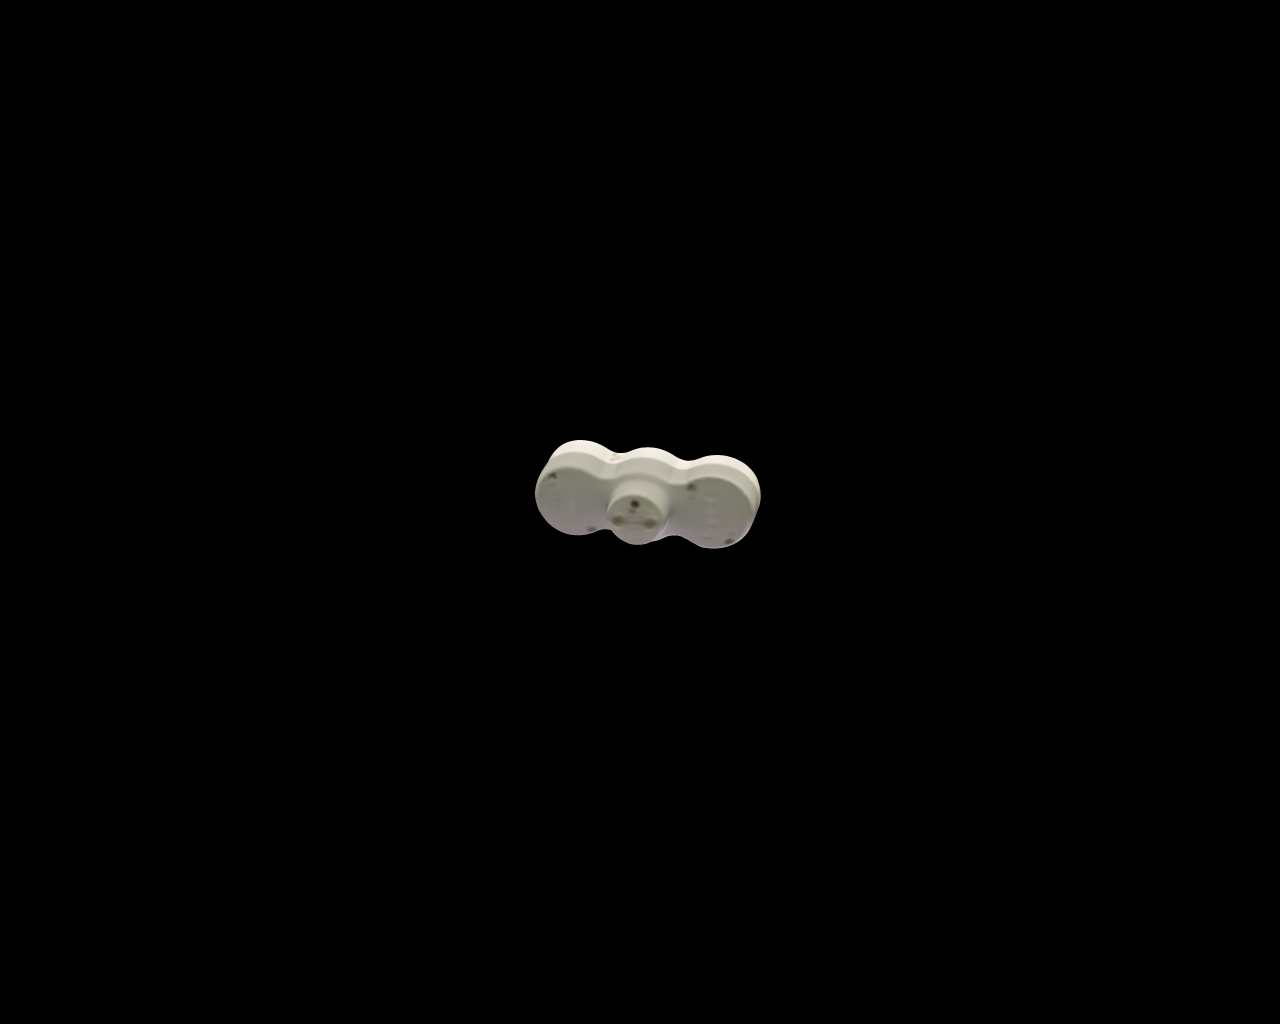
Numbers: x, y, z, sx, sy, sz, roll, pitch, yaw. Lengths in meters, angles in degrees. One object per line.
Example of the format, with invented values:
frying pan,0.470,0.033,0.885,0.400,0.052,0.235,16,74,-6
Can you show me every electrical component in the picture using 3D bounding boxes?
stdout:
electrical component,0.001,-0.003,0.650,0.138,0.052,0.074,6,28,12
